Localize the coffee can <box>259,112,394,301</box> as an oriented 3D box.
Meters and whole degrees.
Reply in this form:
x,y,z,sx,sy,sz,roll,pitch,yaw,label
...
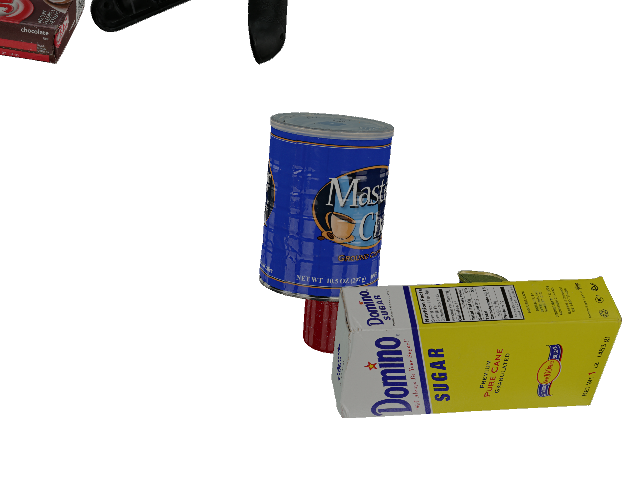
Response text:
x,y,z,sx,sy,sz,roll,pitch,yaw,label
0.004,-0.031,0.896,0.103,0.140,0.103,5,14,-1,coffee can

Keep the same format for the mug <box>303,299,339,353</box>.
x,y,z,sx,sy,sz,roll,pitch,yaw,label
0.028,0.107,1.476,0.117,0.081,0.093,17,24,30,mug

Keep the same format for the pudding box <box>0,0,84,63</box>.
x,y,z,sx,sy,sz,roll,pitch,yaw,label
-0.247,-0.191,0.876,0.090,0.039,0.113,9,35,-3,pudding box

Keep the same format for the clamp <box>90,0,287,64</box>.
x,y,z,sx,sy,sz,roll,pitch,yaw,label
-0.033,-0.156,0.601,0.120,0.171,0.039,28,-31,27,clamp

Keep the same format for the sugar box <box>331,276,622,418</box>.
x,y,z,sx,sy,sz,roll,pitch,yaw,label
0.098,0.072,0.702,0.176,0.093,0.048,-4,44,-8,sugar box

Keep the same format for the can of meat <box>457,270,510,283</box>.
x,y,z,sx,sy,sz,roll,pitch,yaw,label
0.187,0.089,1.194,0.057,0.084,0.102,4,14,-19,can of meat
